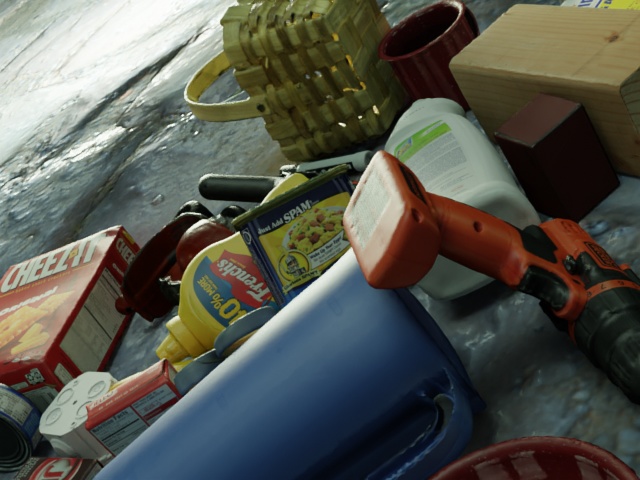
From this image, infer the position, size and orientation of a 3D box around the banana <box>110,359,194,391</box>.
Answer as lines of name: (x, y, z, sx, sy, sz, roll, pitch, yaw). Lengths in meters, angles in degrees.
banana: (-0.076, 0.105, 0.836, 0.198, 0.069, 0.037, -15, 73, 35)

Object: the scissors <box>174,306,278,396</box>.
scissors: (-0.018, 0.054, 0.772, 0.201, 0.016, 0.096, -28, -15, -32)

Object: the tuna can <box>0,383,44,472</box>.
tuna can: (-0.290, 0.166, 0.953, 0.086, 0.086, 0.033, -18, 31, 30)

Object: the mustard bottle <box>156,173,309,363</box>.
mustard bottle: (-0.059, 0.037, 0.893, 0.191, 0.096, 0.058, -41, -14, -7)

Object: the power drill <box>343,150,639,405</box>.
power drill: (0.113, 0.022, 0.635, 0.057, 0.187, 0.184, -62, 20, 18)

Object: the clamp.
clamp: (-0.029, -0.045, 0.988, 0.120, 0.039, 0.172, -11, 11, -37)

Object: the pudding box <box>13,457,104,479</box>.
pudding box: (-0.224, 0.224, 0.839, 0.090, 0.039, 0.113, -10, 37, 40)

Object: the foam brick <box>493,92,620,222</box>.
foam brick: (0.176, -0.061, 0.793, 0.051, 0.078, 0.053, -40, 29, -10)

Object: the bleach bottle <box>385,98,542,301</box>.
bleach bottle: (0.103, -0.056, 0.849, 0.103, 0.068, 0.251, -32, 26, 16)

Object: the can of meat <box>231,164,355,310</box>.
can of meat: (-0.005, 0.001, 0.841, 0.102, 0.084, 0.057, -27, -5, -5)

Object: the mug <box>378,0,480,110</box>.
mug: (0.121, -0.179, 1.030, 0.093, 0.081, 0.117, -5, 41, 44)

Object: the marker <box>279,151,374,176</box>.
marker: (0.004, -0.072, 1.062, 0.121, 0.020, 0.020, -6, 40, 43)

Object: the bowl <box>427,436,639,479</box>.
bowl: (0.100, 0.177, 0.533, 0.162, 0.055, 0.162, -27, 29, 16)

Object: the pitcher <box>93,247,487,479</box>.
pitcher: (-0.021, 0.128, 0.675, 0.243, 0.145, 0.149, -39, -12, 2)

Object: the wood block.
wood block: (0.208, -0.123, 0.841, 0.090, 0.090, 0.206, -41, 28, -13)

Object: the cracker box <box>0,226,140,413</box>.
cracker box: (-0.277, 0.090, 1.061, 0.164, 0.072, 0.213, -18, 31, 25)

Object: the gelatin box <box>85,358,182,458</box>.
gelatin box: (-0.120, 0.140, 0.799, 0.073, 0.089, 0.030, -32, 30, 8)

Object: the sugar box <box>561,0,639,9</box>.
sugar box: (0.269, -0.182, 0.911, 0.093, 0.048, 0.177, -46, 31, -19)
